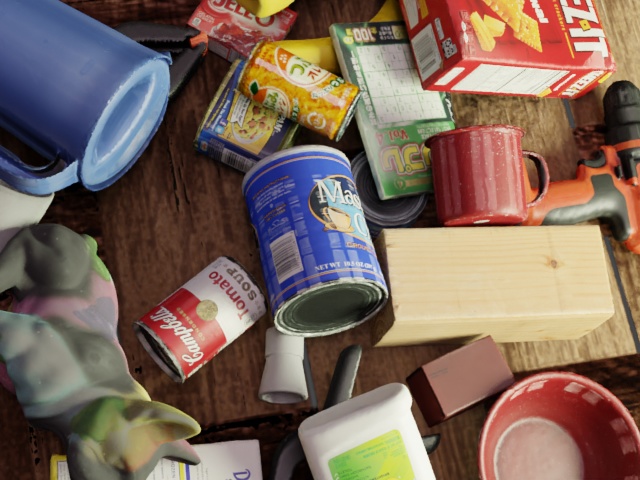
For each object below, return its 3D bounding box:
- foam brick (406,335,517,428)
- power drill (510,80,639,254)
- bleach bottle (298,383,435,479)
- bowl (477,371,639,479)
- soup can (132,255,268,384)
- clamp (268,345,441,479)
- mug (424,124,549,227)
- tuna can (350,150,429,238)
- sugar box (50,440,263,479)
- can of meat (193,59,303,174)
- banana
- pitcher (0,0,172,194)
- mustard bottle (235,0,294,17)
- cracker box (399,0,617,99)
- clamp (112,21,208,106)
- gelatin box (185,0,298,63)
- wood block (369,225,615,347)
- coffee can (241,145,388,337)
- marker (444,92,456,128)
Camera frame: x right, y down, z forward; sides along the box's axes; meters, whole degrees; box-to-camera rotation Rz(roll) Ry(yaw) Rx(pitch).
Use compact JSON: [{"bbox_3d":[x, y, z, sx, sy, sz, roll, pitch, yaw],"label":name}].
[{"bbox_3d":[0.128,0.129,0.974,0.078,0.051,0.053,-21,75,-17],"label":"foam brick"},{"bbox_3d":[0.254,-0.074,1.065,0.187,0.057,0.184,-2,72,-12],"label":"power drill"},{"bbox_3d":[0.071,0.254,0.891,0.102,0.068,0.251,-23,93,0],"label":"bleach bottle"},{"bbox_3d":[0.208,0.202,0.959,0.162,0.055,0.162,4,74,-13],"label":"bowl"},{"bbox_3d":[-0.104,0.069,0.941,0.102,0.069,0.068,-39,82,-21],"label":"soup can"},{"bbox_3d":[0.010,0.177,0.941,0.171,0.039,0.120,-32,79,-19],"label":"clamp"},{"bbox_3d":[0.156,-0.055,0.978,0.117,0.093,0.081,-1,81,-19],"label":"mug"},{"bbox_3d":[0.061,-0.047,1.031,0.086,0.034,0.086,3,71,-10],"label":"tuna can"},{"bbox_3d":[-0.136,0.222,0.894,0.176,0.048,0.093,-1,70,-15],"label":"sugar box"},{"bbox_3d":[-0.063,-0.112,1.018,0.084,0.057,0.102,26,68,0],"label":"can of meat"},{"bbox_3d":[0.023,-0.197,1.065,0.197,0.037,0.070,-30,59,-33],"label":"banana"},{"bbox_3d":[-0.263,-0.150,0.922,0.243,0.149,0.145,31,104,9],"label":"pitcher"},{"bbox_3d":[-0.009,-0.297,1.062,0.191,0.058,0.096,-31,69,-22],"label":"mustard bottle"},{"bbox_3d":[0.182,-0.231,1.064,0.213,0.072,0.164,-3,71,-33],"label":"cracker box"},{"bbox_3d":[-0.209,-0.160,1.016,0.209,0.036,0.164,-31,80,-15],"label":"clamp"},{"bbox_3d":[-0.079,-0.215,1.064,0.089,0.030,0.073,30,68,0],"label":"gelatin box"},{"bbox_3d":[0.152,0.043,0.988,0.206,0.090,0.091,-1,70,-11],"label":"wood block"},{"bbox_3d":[-0.006,0.001,0.950,0.102,0.103,0.140,-8,61,-14],"label":"coffee can"},{"bbox_3d":[0.127,-0.123,1.078,0.020,0.020,0.121,-3,72,-12],"label":"marker"}]
